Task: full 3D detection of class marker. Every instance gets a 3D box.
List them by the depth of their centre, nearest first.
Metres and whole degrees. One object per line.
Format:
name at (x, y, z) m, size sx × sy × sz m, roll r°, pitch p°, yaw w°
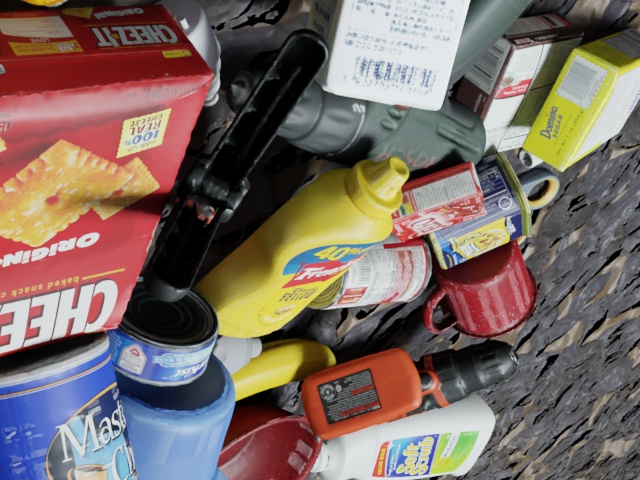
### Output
marker at (0.235, -0.098, 0.989) m, size 0.121 × 0.020 × 0.020 m, roll -27°, pitch 143°, yaw -24°

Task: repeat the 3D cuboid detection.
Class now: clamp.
clamp at (-0.067, -0.023, 0.632) m, size 0.164 × 0.036 × 0.210 m, roll -60°, pitch -171°, yaw -20°

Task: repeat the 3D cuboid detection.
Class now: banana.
banana at (-0.051, 0.118, 0.909) m, size 0.197 × 0.037 × 0.070 m, roll -7°, pitch 133°, yaw -42°

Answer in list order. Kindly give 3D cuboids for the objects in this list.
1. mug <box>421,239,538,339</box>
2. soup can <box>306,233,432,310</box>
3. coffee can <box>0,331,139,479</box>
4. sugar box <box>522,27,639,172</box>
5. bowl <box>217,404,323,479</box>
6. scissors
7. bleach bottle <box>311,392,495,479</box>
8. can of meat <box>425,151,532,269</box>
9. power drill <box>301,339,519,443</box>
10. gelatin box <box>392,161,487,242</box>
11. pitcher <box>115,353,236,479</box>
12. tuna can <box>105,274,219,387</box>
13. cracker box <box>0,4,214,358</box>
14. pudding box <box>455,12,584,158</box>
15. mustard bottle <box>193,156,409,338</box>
mug at (0.137, 0.038, 0.974) m, size 0.117 × 0.093 × 0.081 m, roll -39°, pitch 141°, yaw -8°
soup can at (0.032, 0.020, 0.862) m, size 0.102 × 0.069 × 0.069 m, roll -2°, pitch 129°, yaw -44°
coffee can at (-0.171, 0.138, 0.681) m, size 0.102 × 0.103 × 0.140 m, roll -17°, pitch 100°, yaw -34°
sugar box at (0.233, -0.122, 0.892) m, size 0.176 × 0.048 × 0.093 m, roll -31°, pitch 150°, yaw -58°
bowl at (-0.077, 0.199, 0.954) m, size 0.161 × 0.055 × 0.162 m, roll -27°, pitch 143°, yaw -23°
scissors at (0.172, -0.055, 0.974) m, size 0.096 × 0.016 × 0.201 m, roll -42°, pitch 146°, yaw -5°
bleach bottle at (0.074, 0.218, 1.129) m, size 0.250 × 0.068 × 0.103 m, roll -1°, pitch 127°, yaw -43°
can of meat at (0.128, -0.021, 0.898) m, size 0.084 × 0.057 × 0.102 m, roll -24°, pitch 161°, yaw 4°
power drill at (0.077, 0.131, 0.954) m, size 0.185 × 0.057 × 0.187 m, roll -23°, pitch 165°, yaw 17°
gelatin box at (0.086, -0.027, 0.807) m, size 0.073 × 0.030 × 0.089 m, roll -18°, pitch 169°, yaw 8°
pitcher at (-0.136, 0.197, 0.815) m, size 0.148 × 0.145 × 0.243 m, roll -3°, pitch 126°, yaw -38°
tuna can at (-0.114, 0.061, 0.738) m, size 0.085 × 0.086 × 0.034 m, roll -5°, pitch 129°, yaw -43°
cracker box at (-0.168, -0.021, 0.583) m, size 0.163 × 0.072 × 0.214 m, roll -12°, pitch 143°, yaw -38°
pudding box at (0.154, -0.123, 0.860) m, size 0.089 × 0.039 × 0.114 m, roll -17°, pitch 141°, yaw -37°
mustard bottle at (-0.005, 0.001, 0.755) m, size 0.096 × 0.058 × 0.192 m, roll -3°, pitch 151°, yaw -45°
